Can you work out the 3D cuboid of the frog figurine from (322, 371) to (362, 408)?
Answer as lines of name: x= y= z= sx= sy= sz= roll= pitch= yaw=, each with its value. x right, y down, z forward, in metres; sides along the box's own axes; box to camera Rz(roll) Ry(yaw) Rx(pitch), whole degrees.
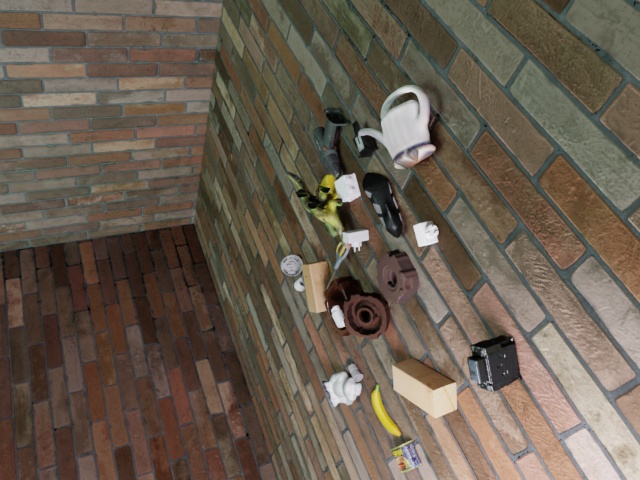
frog figurine: x=0.108 y=0.608 z=2.123 sx=0.158 sy=0.140 sz=0.121 roll=-27 pitch=-30 yaw=25

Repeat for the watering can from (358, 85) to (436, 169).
watering can: x=0.230 y=-0.316 z=1.545 sx=0.104 sy=0.226 sz=0.343 roll=-9 pitch=-11 yaw=-26

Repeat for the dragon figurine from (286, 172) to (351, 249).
dragon figurine: x=0.006 y=-0.102 z=2.017 sx=0.123 sy=0.237 sz=0.417 roll=-31 pitch=45 yaw=-12
